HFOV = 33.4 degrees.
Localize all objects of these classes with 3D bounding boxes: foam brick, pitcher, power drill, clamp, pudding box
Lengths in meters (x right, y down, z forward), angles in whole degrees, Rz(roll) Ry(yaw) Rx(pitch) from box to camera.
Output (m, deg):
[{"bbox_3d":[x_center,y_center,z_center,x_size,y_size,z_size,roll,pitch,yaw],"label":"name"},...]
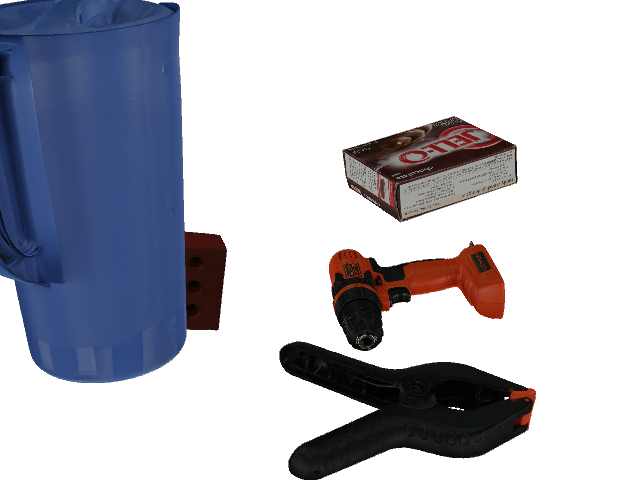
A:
[{"bbox_3d":[-0.116,0.035,0.961,0.053,0.078,0.051,3,14,-13],"label":"foam brick"},{"bbox_3d":[-0.155,-0.030,0.688,0.149,0.243,0.145,-8,23,-16],"label":"pitcher"},{"bbox_3d":[0.106,0.059,1.191,0.187,0.057,0.184,-4,28,-5],"label":"power drill"},{"bbox_3d":[0.053,0.113,0.683,0.171,0.039,0.120,4,37,2],"label":"clamp"},{"bbox_3d":[0.088,-0.060,0.859,0.113,0.039,0.090,-20,28,-19],"label":"pudding box"}]
